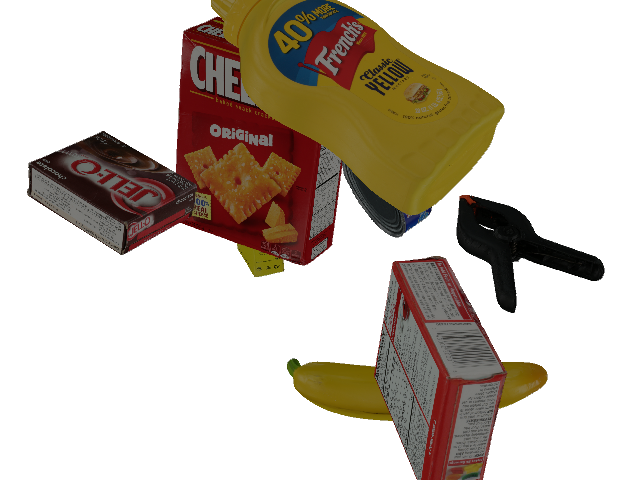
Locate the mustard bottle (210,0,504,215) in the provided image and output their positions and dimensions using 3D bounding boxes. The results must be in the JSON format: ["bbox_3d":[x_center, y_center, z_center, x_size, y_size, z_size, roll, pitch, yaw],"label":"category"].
[{"bbox_3d":[0.010,-0.100,0.648,0.192,0.058,0.096,36,55,16],"label":"mustard bottle"}]

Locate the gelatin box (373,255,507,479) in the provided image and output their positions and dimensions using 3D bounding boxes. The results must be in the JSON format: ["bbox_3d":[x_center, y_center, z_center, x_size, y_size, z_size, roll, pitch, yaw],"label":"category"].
[{"bbox_3d":[0.053,0.061,0.492,0.030,0.073,0.089,-3,34,-13],"label":"gelatin box"}]

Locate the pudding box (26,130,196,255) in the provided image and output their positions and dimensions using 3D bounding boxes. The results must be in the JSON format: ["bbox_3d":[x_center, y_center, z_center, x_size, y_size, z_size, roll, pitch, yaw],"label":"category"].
[{"bbox_3d":[-0.176,-0.042,0.900,0.114,0.039,0.089,28,35,22],"label":"pudding box"}]

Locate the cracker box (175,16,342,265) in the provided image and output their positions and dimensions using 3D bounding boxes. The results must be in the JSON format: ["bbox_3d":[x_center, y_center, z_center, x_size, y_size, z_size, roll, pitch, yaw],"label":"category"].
[{"bbox_3d":[-0.062,-0.098,1.078,0.164,0.214,0.072,20,32,22],"label":"cracker box"}]

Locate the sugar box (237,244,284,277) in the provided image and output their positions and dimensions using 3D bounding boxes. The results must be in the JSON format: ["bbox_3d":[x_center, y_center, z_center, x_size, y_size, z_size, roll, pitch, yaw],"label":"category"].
[{"bbox_3d":[-0.079,-0.054,1.313,0.048,0.176,0.093,-12,26,-15],"label":"sugar box"}]

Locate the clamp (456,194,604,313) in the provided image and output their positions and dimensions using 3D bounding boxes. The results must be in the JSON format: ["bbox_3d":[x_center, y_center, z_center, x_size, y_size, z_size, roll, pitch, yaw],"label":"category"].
[{"bbox_3d":[0.202,0.005,1.084,0.120,0.039,0.171,-7,40,-19],"label":"clamp"}]

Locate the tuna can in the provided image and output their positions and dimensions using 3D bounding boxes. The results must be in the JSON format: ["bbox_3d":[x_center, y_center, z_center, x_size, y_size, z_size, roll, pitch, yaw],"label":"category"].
[{"bbox_3d":[0.056,-0.047,0.907,0.033,0.086,0.086,-34,10,-14],"label":"tuna can"}]

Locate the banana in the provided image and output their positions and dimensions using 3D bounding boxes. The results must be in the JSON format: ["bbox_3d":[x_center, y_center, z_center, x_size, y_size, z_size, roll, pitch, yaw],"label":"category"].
[{"bbox_3d":[0.062,0.103,0.772,0.198,0.037,0.069,2,28,14],"label":"banana"}]
